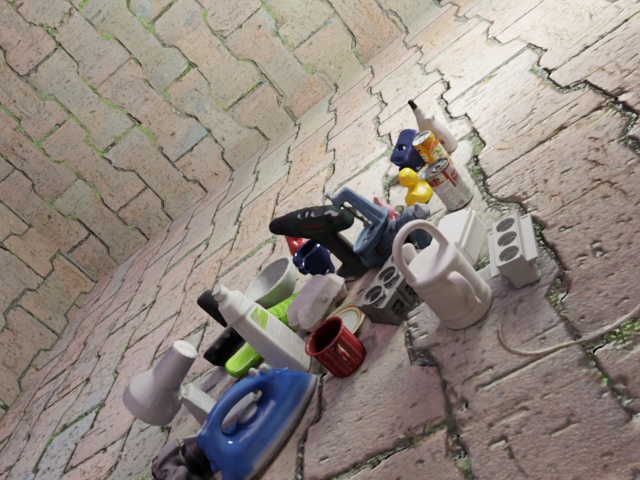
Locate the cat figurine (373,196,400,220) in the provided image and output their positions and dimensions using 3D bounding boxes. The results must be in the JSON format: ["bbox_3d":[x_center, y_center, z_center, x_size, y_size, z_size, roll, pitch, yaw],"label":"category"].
[{"bbox_3d":[0.157,-0.048,1.301,0.067,0.118,0.127,-47,21,-10],"label":"cat figurine"}]

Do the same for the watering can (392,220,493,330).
[{"bbox_3d":[0.186,0.050,0.948,0.172,0.194,0.101,-10,38,55],"label":"watering can"}]

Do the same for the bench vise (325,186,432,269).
[{"bbox_3d":[0.127,-0.051,1.216,0.207,0.220,0.121,-33,23,23],"label":"bench vise"}]

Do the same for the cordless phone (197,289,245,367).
[{"bbox_3d":[-0.259,0.221,1.434,0.148,0.185,0.094,-49,22,-15],"label":"cordless phone"}]

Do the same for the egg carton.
[{"bbox_3d":[-0.007,0.142,1.296,0.107,0.069,0.150,-10,38,55],"label":"egg carton"}]

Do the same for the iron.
[{"bbox_3d":[-0.128,0.318,1.069,0.259,0.142,0.118,-50,22,-18],"label":"iron"}]

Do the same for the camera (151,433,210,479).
[{"bbox_3d":[-0.255,0.436,1.126,0.137,0.101,0.143,-45,21,-5],"label":"camera"}]

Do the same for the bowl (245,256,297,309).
[{"bbox_3d":[-0.117,0.126,1.520,0.167,0.075,0.167,-36,22,17],"label":"bowl"}]

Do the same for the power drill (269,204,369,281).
[{"bbox_3d":[0.012,0.005,1.331,0.229,0.209,0.076,-21,30,44],"label":"power drill"}]

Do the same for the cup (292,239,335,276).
[{"bbox_3d":[-0.010,0.063,1.419,0.091,0.095,0.118,-29,25,32],"label":"cup"}]

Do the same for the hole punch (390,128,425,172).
[{"bbox_3d":[0.240,-0.243,1.568,0.101,0.091,0.108,-46,21,-7],"label":"hole punch"}]

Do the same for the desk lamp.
[{"bbox_3d":[-0.280,0.325,1.228,0.203,0.214,0.117,-40,21,6],"label":"desk lamp"}]

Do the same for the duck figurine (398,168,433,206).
[{"bbox_3d":[0.224,-0.133,1.391,0.077,0.086,0.104,-31,24,28],"label":"duck figurine"}]

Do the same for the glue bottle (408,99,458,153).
[{"bbox_3d":[0.281,-0.296,1.480,0.078,0.173,0.037,-9,39,56],"label":"glue bottle"}]

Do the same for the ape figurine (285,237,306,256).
[{"bbox_3d":[-0.065,0.005,1.636,0.076,0.092,0.077,-37,22,15],"label":"ape figurine"}]
